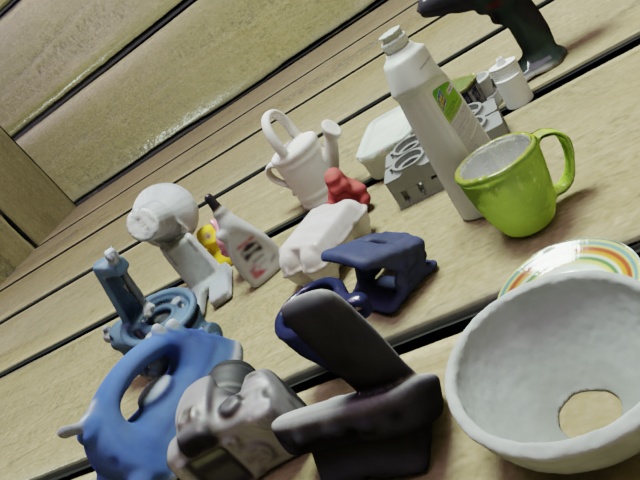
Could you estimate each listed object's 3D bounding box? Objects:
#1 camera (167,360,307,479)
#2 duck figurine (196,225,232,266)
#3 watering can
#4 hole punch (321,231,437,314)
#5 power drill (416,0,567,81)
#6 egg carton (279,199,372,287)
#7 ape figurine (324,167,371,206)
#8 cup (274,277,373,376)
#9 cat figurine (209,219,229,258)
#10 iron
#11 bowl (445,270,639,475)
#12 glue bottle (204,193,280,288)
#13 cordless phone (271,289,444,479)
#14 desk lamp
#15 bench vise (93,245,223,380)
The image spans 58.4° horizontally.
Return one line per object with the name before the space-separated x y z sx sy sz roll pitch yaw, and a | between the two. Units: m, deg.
camera | -0.092 0.180 0.623 0.143 0.101 0.136 -32 24 12
duck figurine | -0.208 0.009 1.124 0.104 0.086 0.077 -15 31 41
watering can | -0.034 -0.162 1.060 0.172 0.194 0.101 -32 24 11
hole punch | 0.070 0.022 0.701 0.101 0.091 0.108 -46 25 -19
power drill | 0.303 -0.363 0.941 0.229 0.209 0.075 -29 25 19
egg carton | 0.008 0.003 0.852 0.107 0.069 0.150 -9 36 48
ape figurine | 0.037 -0.076 0.929 0.077 0.092 0.076 -24 26 27
cup | 0.022 0.099 0.622 0.117 0.095 0.092 -19 29 36
cat figurine | -0.150 -0.004 1.024 0.067 0.118 0.127 -35 23 5
iron | -0.201 0.185 0.715 0.118 0.142 0.258 -18 30 37
bowl | 0.180 0.104 0.414 0.167 0.075 0.167 -30 24 16
glue bottle | -0.132 -0.006 0.934 0.078 0.173 0.037 -42 24 -12
cordless phone | 0.007 0.118 0.491 0.147 0.185 0.094 -25 26 25
desk lamp | -0.255 0.008 1.030 0.118 0.214 0.203 -35 23 5
bench vise | -0.278 0.117 0.850 0.207 0.220 0.121 -28 25 20
